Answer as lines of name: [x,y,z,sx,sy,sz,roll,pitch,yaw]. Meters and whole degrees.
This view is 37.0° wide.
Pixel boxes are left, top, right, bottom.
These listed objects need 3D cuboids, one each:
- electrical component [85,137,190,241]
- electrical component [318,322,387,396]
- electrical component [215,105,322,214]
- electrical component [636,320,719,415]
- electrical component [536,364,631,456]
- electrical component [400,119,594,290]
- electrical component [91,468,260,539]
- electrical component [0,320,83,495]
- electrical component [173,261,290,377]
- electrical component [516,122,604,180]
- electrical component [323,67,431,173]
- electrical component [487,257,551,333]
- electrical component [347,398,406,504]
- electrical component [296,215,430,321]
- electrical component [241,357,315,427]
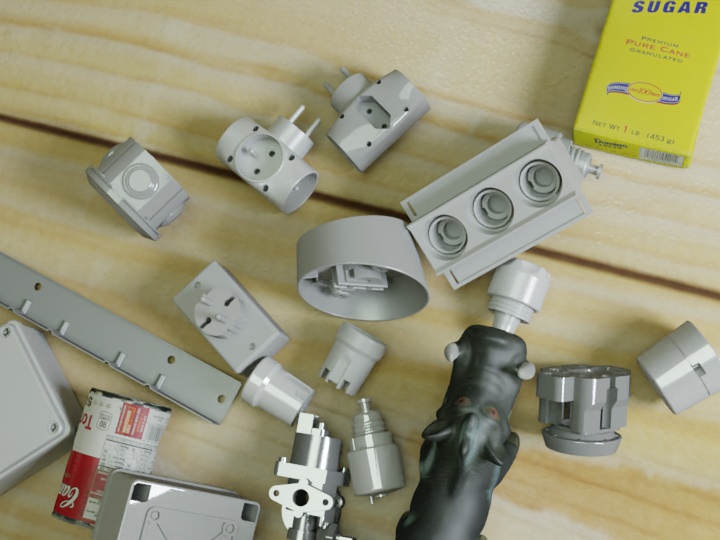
electrical component: [-0.181,-0.066,0.879,0.051,0.080,0.080,-45,74,-6]
electrical component: [-0.007,0.070,0.838,0.040,0.040,0.046,30,92,15]
electrical component: [-0.065,-0.099,0.881,0.077,0.044,0.079,40,88,16]
electrical component: [0.235,0.072,0.783,0.047,0.055,0.055,-34,74,6]
electrical component: [0.163,0.102,0.784,0.058,0.078,0.057,8,98,54]
electrical component: [0.104,-0.050,0.808,0.121,0.063,0.078,-31,93,24]
electrical component: [-0.142,0.212,0.796,0.109,0.056,0.108,19,80,-30]
electrical component: [-0.292,0.115,0.873,0.109,0.056,0.108,-33,74,3]
electrical component: [-0.106,0.036,0.844,0.047,0.075,0.083,-43,74,-1]
electrical component: [0.150,-0.088,0.839,0.078,0.040,0.040,19,83,14]
electrical component: [0.003,-0.133,0.875,0.077,0.043,0.079,-43,73,0]
electrical component: [0.117,0.024,0.821,0.043,0.043,0.062,20,84,14]
electrical component: [0.010,0.137,0.819,0.040,0.040,0.078,-13,76,8]
electrical component: [0.000,0.000,0.822,0.099,0.099,0.064,-12,70,8]
electrical component: [-0.064,0.096,0.843,0.046,0.040,0.040,31,86,10]
